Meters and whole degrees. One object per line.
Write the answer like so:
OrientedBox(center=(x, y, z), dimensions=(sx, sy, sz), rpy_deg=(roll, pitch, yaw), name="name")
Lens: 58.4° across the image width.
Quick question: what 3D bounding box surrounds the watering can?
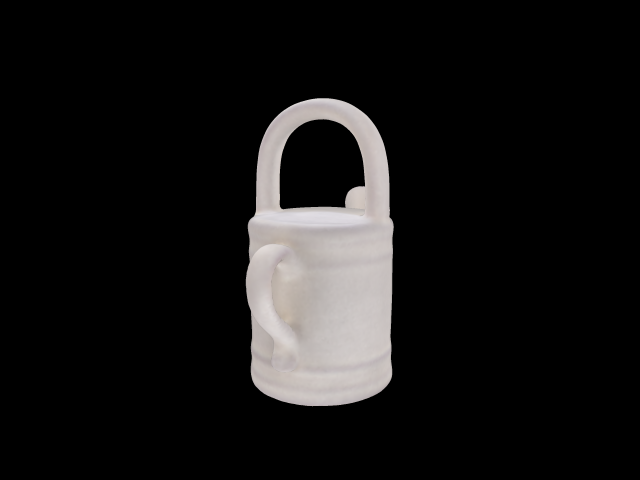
OrientedBox(center=(0.002, 0.001, 0.401), dimensions=(0.101, 0.194, 0.173), rpy_deg=(1, 11, 4), name="watering can")
